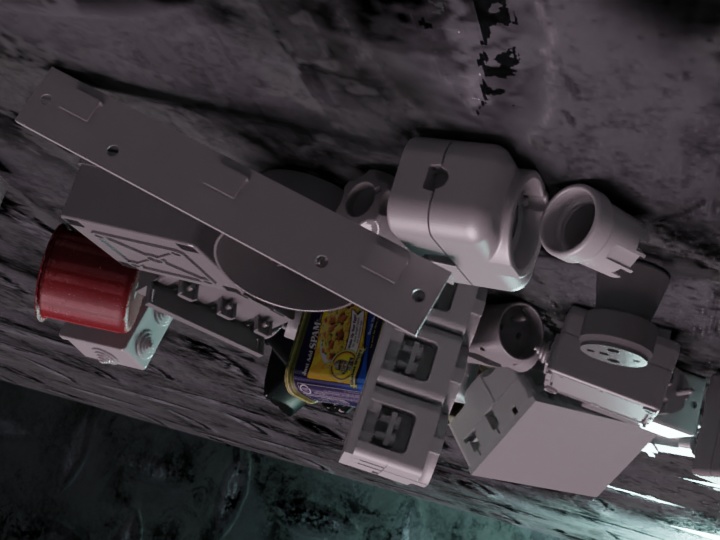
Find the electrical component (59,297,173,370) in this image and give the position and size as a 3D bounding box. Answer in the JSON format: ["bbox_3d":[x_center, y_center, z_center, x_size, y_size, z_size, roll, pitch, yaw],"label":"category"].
[{"bbox_3d":[-0.245,0.050,1.106,0.100,0.099,0.048,9,150,28],"label":"electrical component"}]

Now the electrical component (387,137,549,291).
[{"bbox_3d":[0.062,-0.028,0.571,0.059,0.053,0.095,9,163,27],"label":"electrical component"}]

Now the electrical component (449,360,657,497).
[{"bbox_3d":[0.162,0.130,0.903,0.150,0.089,0.061,17,-148,-34],"label":"electrical component"}]

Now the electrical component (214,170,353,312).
[{"bbox_3d":[-0.037,-0.017,0.689,0.099,0.064,0.099,21,158,9],"label":"electrical component"}]

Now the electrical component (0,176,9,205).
[{"bbox_3d":[-0.385,-0.088,0.841,0.186,0.060,0.105,15,165,9],"label":"electrical component"}]

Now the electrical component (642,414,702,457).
[{"bbox_3d":[0.271,0.140,0.961,0.064,0.042,0.081,5,162,27],"label":"electrical component"}]

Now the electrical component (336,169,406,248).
[{"bbox_3d":[0.020,-0.029,0.634,0.043,0.043,0.062,3,161,43],"label":"electrical component"}]

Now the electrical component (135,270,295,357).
[{"bbox_3d":[-0.114,0.011,0.883,0.063,0.078,0.121,-25,141,36],"label":"electrical component"}]

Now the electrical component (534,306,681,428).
[{"bbox_3d":[0.175,0.064,0.774,0.096,0.061,0.061,20,165,13],"label":"electrical component"}]

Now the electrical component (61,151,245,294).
[{"bbox_3d":[-0.138,-0.033,0.770,0.109,0.056,0.108,12,164,18],"label":"electrical component"}]

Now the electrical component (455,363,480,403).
[{"bbox_3d":[0.049,0.069,0.916,0.096,0.061,0.061,8,163,30],"label":"electrical component"}]

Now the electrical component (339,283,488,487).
[{"bbox_3d":[0.039,0.071,0.762,0.062,0.150,0.089,18,165,1],"label":"electrical component"}]

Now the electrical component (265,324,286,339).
[{"bbox_3d":[-0.099,0.041,1.013,0.077,0.044,0.079,4,160,40],"label":"electrical component"}]

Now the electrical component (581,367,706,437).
[{"bbox_3d":[0.228,0.093,0.830,0.083,0.047,0.076,20,165,-10],"label":"electrical component"}]

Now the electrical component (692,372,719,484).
[{"bbox_3d":[0.288,0.128,0.792,0.062,0.096,0.061,23,164,-19],"label":"electrical component"}]

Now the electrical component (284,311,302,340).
[{"bbox_3d":[-0.028,0.056,0.986,0.077,0.044,0.079,18,165,-2],"label":"electrical component"}]

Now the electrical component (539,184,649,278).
[{"bbox_3d":[0.124,-0.019,0.564,0.046,0.040,0.040,22,165,-36],"label":"electrical component"}]

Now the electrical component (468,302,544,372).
[{"bbox_3d":[0.114,0.055,0.826,0.079,0.043,0.077,25,163,-26],"label":"electrical component"}]

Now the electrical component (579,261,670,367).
[{"bbox_3d":[0.160,0.026,0.651,0.045,0.055,0.045,16,165,4],"label":"electrical component"}]
